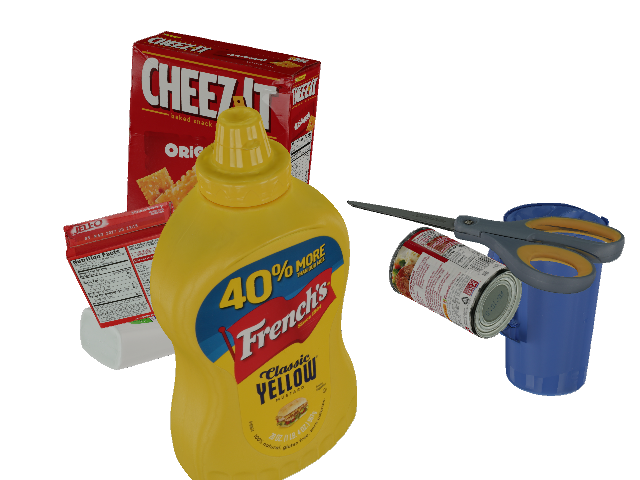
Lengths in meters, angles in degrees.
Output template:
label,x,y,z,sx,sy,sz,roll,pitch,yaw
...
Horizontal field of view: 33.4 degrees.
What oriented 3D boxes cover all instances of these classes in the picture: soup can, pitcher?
label,x,y,z,sx,sy,sz,roll,pitch,yaw
soup can,0.121,0.037,0.958,0.068,0.068,0.102,0,21,-46
pitcher,0.296,0.081,1.415,0.149,0.243,0.145,4,20,12

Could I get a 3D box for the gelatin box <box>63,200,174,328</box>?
label,x,y,z,sx,sy,sz,roll,pitch,yaw
gelatin box,-0.125,0.017,0.718,0.073,0.030,0.089,-14,-38,-3

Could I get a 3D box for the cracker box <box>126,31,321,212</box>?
label,x,y,z,sx,sy,sz,roll,pitch,yaw
cracker box,-0.096,-0.073,1.000,0.164,0.214,0.072,14,25,18

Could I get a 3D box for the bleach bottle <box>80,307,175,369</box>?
label,x,y,z,sx,sy,sz,roll,pitch,yaw
bleach bottle,-0.198,0.113,1.475,0.250,0.068,0.103,-11,25,-42

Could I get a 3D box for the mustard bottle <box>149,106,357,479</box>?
label,x,y,z,sx,sy,sz,roll,pitch,yaw
mustard bottle,-0.030,0.026,0.496,0.096,0.192,0.058,-22,39,-25

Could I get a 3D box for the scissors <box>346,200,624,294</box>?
label,x,y,z,sx,sy,sz,roll,pitch,yaw
scissors,0.109,0.002,0.749,0.202,0.016,0.096,5,30,11
